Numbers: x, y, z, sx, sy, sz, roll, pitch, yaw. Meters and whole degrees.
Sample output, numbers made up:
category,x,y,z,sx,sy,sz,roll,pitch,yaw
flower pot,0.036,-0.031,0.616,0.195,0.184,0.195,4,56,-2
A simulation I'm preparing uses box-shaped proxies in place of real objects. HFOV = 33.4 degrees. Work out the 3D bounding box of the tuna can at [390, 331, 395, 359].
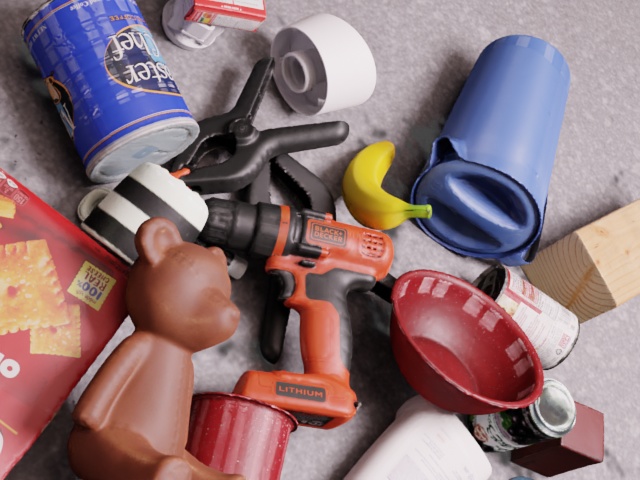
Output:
category,x,y,z,sx,sy,sz,roll,pitch,yaw
tuna can,0.112,0.099,1.032,0.086,0.034,0.086,14,61,-27

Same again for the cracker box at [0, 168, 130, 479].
category,x,y,z,sx,sy,sz,roll,pitch,yaw
cracker box,-0.252,0.067,0.774,0.164,0.072,0.213,40,58,-10

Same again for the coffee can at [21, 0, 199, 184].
category,x,y,z,sx,sy,sz,roll,pitch,yaw
coffee can,-0.179,-0.133,0.911,0.102,0.103,0.140,-20,79,-38

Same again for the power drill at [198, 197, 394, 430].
category,x,y,z,sx,sy,sz,roll,pitch,yaw
power drill,-0.030,0.058,0.909,0.184,0.057,0.187,12,66,-12

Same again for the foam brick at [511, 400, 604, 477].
category,x,y,z,sx,sy,sz,roll,pitch,yaw
foam brick,0.230,0.192,1.035,0.053,0.078,0.051,25,58,-21

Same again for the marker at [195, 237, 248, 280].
category,x,y,z,sx,sy,sz,roll,pitch,yaw
marker,-0.118,-0.003,0.941,0.121,0.020,0.020,32,54,-16

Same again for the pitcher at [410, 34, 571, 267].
category,x,y,z,sx,sy,sz,roll,pitch,yaw
pitcher,0.196,-0.099,1.133,0.145,0.149,0.242,21,51,6

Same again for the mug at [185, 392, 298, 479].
category,x,y,z,sx,sy,sz,roll,pitch,yaw
mug,-0.065,0.180,0.851,0.117,0.093,0.081,51,45,-51

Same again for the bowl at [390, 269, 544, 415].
category,x,y,z,sx,sy,sz,roll,pitch,yaw
bowl,0.119,0.102,0.956,0.162,0.055,0.162,24,33,-17

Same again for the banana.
category,x,y,z,sx,sy,sz,roll,pitch,yaw
banana,0.054,-0.050,1.022,0.069,0.037,0.198,-4,25,-6

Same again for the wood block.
category,x,y,z,sx,sy,sz,roll,pitch,yaw
wood block,0.333,0.016,1.180,0.205,0.091,0.090,-22,81,-39

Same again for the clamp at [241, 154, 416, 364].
category,x,y,z,sx,sy,sz,roll,pitch,yaw
clamp,-0.007,0.001,0.996,0.164,0.036,0.210,-10,71,-27

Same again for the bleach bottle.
category,x,y,z,sx,sy,sz,roll,pitch,yaw
bleach bottle,0.038,0.242,0.897,0.250,0.068,0.102,-37,87,-37

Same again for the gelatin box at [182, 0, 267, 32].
category,x,y,z,sx,sy,sz,roll,pitch,yaw
gelatin box,-0.093,-0.242,0.992,0.073,0.030,0.089,4,66,-30

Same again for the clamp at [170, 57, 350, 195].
category,x,y,z,sx,sy,sz,roll,pitch,yaw
clamp,-0.060,-0.089,0.976,0.120,0.039,0.171,33,66,25

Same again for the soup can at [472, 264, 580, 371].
category,x,y,z,sx,sy,sz,roll,pitch,yaw
soup can,0.203,0.079,1.079,0.102,0.069,0.068,33,54,-16
